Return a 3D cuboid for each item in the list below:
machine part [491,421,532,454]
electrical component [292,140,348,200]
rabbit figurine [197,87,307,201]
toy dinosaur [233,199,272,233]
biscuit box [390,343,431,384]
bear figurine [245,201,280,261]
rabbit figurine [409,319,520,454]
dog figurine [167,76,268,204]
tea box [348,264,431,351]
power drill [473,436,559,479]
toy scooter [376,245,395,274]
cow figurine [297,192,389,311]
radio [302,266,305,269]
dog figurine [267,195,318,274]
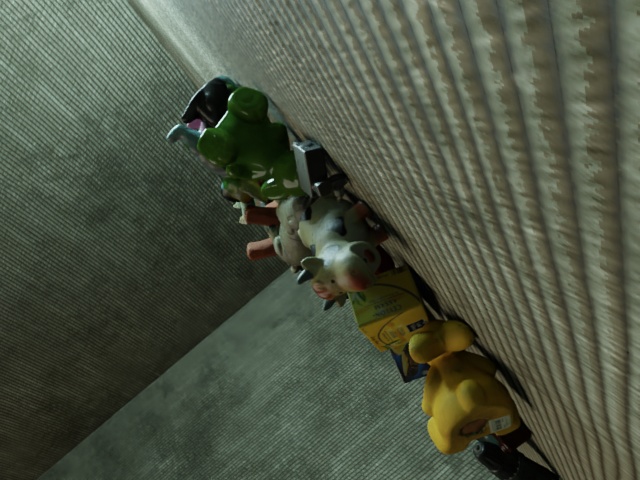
[{"bbox_3d":[0.309,0.310,0.993,0.179,0.056,0.179,51,178,2],"label":"machine part"},{"bbox_3d":[-0.003,-0.088,0.687,0.102,0.045,0.078,-140,39,-67],"label":"electrical component"},{"bbox_3d":[-0.074,-0.112,0.797,0.170,0.121,0.159,35,168,13],"label":"rabbit figurine"},{"bbox_3d":[-0.156,-0.148,1.308,0.405,0.131,0.191,42,144,54],"label":"toy dinosaur"},{"bbox_3d":[0.141,0.156,0.960,0.063,0.059,0.202,-93,-19,-67],"label":"biscuit box"},{"bbox_3d":[-0.090,-0.049,1.125,0.196,0.132,0.120,-106,14,-63],"label":"bear figurine"},{"bbox_3d":[0.173,0.175,0.728,0.162,0.122,0.173,55,-165,-39],"label":"rabbit figurine"},{"bbox_3d":[-0.155,-0.169,1.000,0.219,0.191,0.108,41,-149,-9],"label":"dog figurine"},{"bbox_3d":[0.110,0.107,0.807,0.169,0.098,0.068,50,-160,-60],"label":"tea box"},{"bbox_3d":[0.373,0.429,1.111,0.232,0.086,0.207,34,180,-13],"label":"power drill"},{"bbox_3d":[0.068,0.029,0.878,0.135,0.075,0.184,43,176,5],"label":"toy scooter"},{"bbox_3d":[0.020,0.008,0.704,0.085,0.127,0.195,48,-178,-29],"label":"cow figurine"},{"bbox_3d":[0.019,0.040,1.371,0.073,0.131,0.229,50,179,23],"label":"radio"},{"bbox_3d":[-0.028,-0.012,0.936,0.191,0.121,0.172,-131,31,-78],"label":"dog figurine"}]
